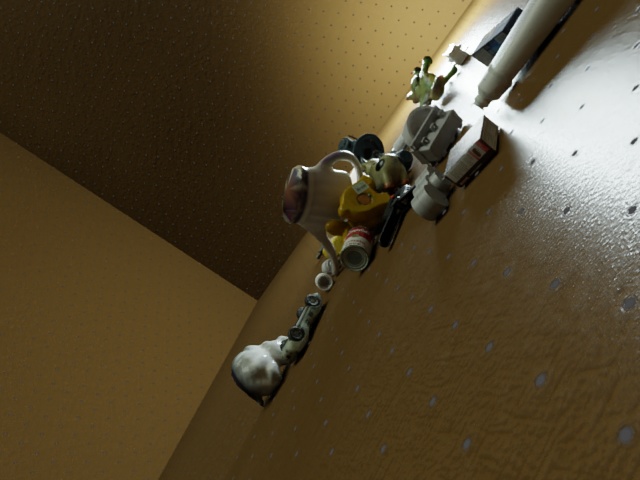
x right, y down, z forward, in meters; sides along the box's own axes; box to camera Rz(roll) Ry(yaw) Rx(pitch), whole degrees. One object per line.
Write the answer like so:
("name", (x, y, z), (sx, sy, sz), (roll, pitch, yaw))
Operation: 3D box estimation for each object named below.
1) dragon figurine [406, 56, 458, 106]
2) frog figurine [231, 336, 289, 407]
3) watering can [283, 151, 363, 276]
("dragon figurine", (0.349, -0.486, 1.788), (0.245, 0.122, 0.406), (-66, 6, -14))
("frog figurine", (-0.133, 0.301, 1.261), (0.160, 0.121, 0.139), (-48, 37, -6))
("watering can", (0.004, -0.068, 1.357), (0.105, 0.224, 0.344), (33, 115, 60))
